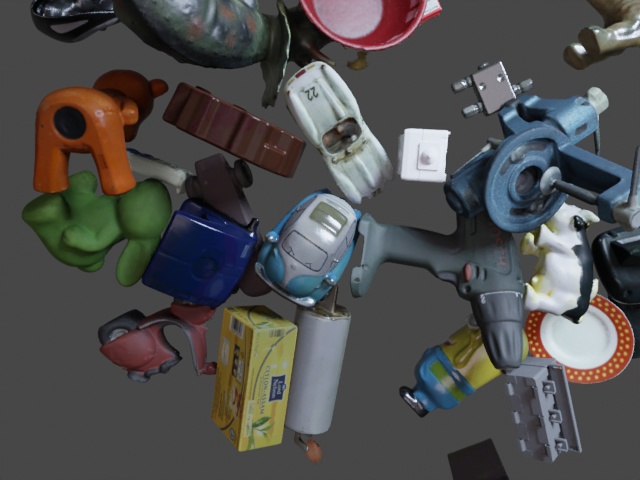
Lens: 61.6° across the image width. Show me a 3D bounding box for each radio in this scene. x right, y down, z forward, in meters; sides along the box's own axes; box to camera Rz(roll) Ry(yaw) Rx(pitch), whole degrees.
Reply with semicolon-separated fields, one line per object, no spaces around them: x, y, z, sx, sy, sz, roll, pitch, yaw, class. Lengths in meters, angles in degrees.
0.249;0.395;0.717;0.073;0.131;0.229;-22;96;9;radio

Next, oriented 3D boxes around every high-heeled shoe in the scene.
-0.228;-0.319;0.653;0.249;0.145;0.086;-30;96;11;high-heeled shoe

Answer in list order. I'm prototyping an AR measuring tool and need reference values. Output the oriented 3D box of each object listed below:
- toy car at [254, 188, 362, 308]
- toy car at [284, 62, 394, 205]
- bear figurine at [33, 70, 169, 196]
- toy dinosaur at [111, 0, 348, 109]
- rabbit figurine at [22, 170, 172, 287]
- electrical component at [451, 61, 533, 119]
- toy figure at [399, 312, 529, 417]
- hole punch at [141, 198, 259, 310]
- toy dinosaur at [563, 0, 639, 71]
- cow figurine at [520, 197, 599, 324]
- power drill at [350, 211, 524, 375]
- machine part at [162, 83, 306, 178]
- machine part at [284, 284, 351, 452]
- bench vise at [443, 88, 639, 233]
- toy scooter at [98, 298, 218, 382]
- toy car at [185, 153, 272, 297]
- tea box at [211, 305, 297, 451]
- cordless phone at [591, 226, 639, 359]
-0.001;-0.002;0.676;0.109;0.103;0.161;37;65;0;toy car
0.028;-0.124;0.664;0.073;0.056;0.201;-35;126;4;toy car
-0.265;-0.141;0.669;0.120;0.196;0.131;2;110;1;bear figurine
-0.134;-0.250;0.581;0.131;0.404;0.192;-36;73;36;toy dinosaur
-0.273;-0.018;0.713;0.170;0.121;0.159;-13;106;14;rabbit figurine
0.220;-0.194;0.685;0.094;0.021;0.063;-23;95;10;electrical component
0.191;0.166;0.716;0.180;0.082;0.089;-45;104;6;toy figure
-0.151;0.021;0.678;0.116;0.092;0.142;29;102;-4;hole punch
0.459;-0.207;0.619;0.471;0.105;0.198;39;97;-5;toy dinosaur
0.307;0.016;0.673;0.098;0.068;0.167;14;84;5;cow figurine
0.144;0.041;0.667;0.207;0.086;0.232;1;71;19;power drill
-0.099;-0.133;0.657;0.179;0.179;0.056;26;98;2;machine part
-0.009;0.173;0.739;0.079;0.079;0.243;10;101;4;machine part
0.264;-0.079;0.583;0.224;0.241;0.128;-25;120;-9;bench vise
-0.214;0.147;0.761;0.184;0.075;0.135;-25;97;5;toy scooter
-0.112;-0.018;0.733;0.089;0.053;0.202;-18;101;17;toy car
-0.092;0.183;0.731;0.068;0.098;0.169;1;103;-34;tea box
0.439;0.066;0.683;0.147;0.089;0.184;-14;108;9;cordless phone
